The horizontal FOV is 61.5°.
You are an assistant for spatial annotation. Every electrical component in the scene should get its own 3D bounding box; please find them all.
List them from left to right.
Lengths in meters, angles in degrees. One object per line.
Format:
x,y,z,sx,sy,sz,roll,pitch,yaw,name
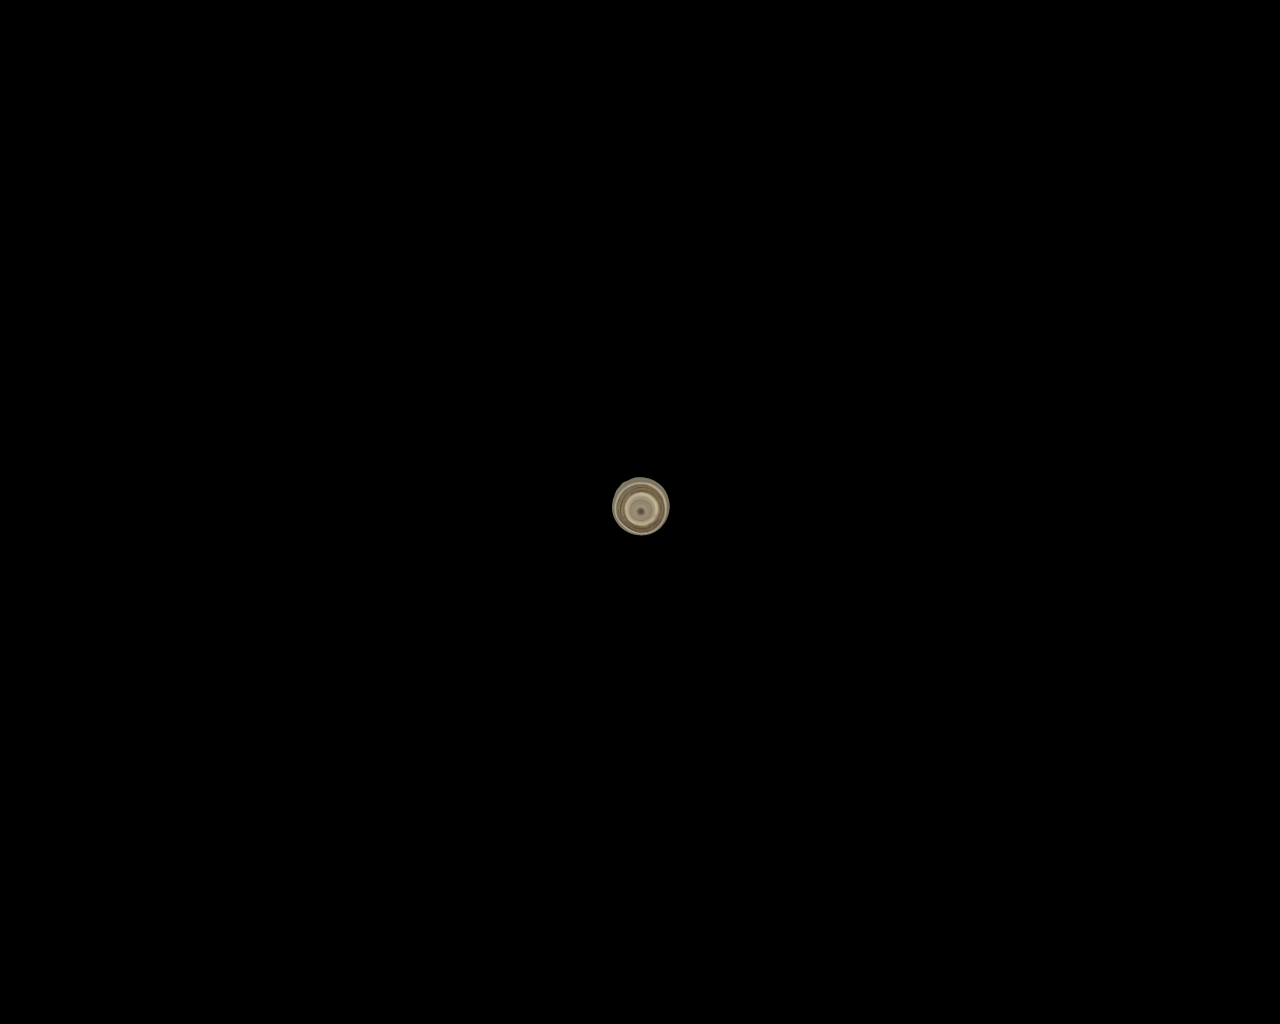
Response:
0.001,-0.003,0.650,0.035,0.035,0.061,0,4,0,electrical component
